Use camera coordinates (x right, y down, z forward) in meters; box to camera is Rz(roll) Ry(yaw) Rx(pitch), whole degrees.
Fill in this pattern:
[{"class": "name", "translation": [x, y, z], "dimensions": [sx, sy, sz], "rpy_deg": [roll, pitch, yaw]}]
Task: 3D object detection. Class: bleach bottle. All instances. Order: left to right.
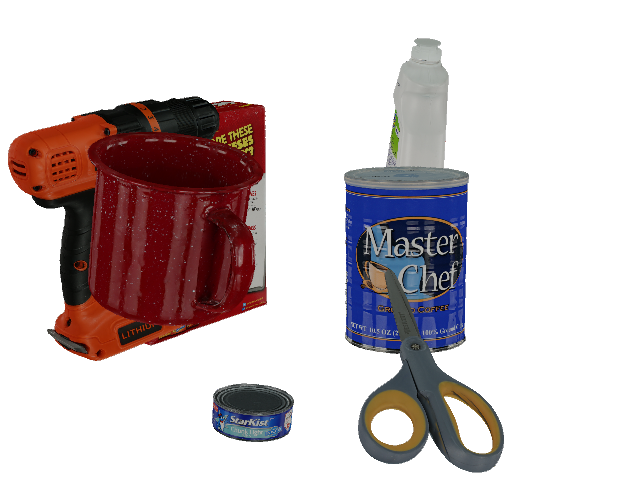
[{"class": "bleach bottle", "translation": [0.102, -0.088, 1.142], "dimensions": [0.068, 0.251, 0.102], "rpy_deg": [1, 26, -8]}]

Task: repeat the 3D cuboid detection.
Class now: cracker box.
[{"class": "cracker box", "translation": [-0.132, -0.022, 1.061], "dimensions": [0.072, 0.214, 0.163], "rpy_deg": [13, 21, 40]}]

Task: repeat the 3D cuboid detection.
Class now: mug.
[{"class": "mug", "translation": [-0.074, -0.002, 0.572], "dimensions": [0.093, 0.081, 0.117], "rpy_deg": [-11, 30, -43]}]

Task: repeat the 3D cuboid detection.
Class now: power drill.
[{"class": "power drill", "translation": [-0.150, -0.014, 0.834], "dimensions": [0.057, 0.188, 0.184], "rpy_deg": [18, 28, 42]}]

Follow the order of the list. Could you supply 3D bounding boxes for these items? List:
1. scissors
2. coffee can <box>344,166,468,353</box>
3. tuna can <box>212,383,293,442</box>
[{"class": "scissors", "translation": [0.048, 0.082, 0.700], "dimensions": [0.096, 0.016, 0.202], "rpy_deg": [-9, 35, -21]}, {"class": "coffee can", "translation": [0.071, 0.013, 0.890], "dimensions": [0.103, 0.140, 0.103], "rpy_deg": [0, 10, 0]}, {"class": "tuna can", "translation": [-0.072, 0.182, 1.131], "dimensions": [0.086, 0.034, 0.086], "rpy_deg": [5, 12, -1]}]
